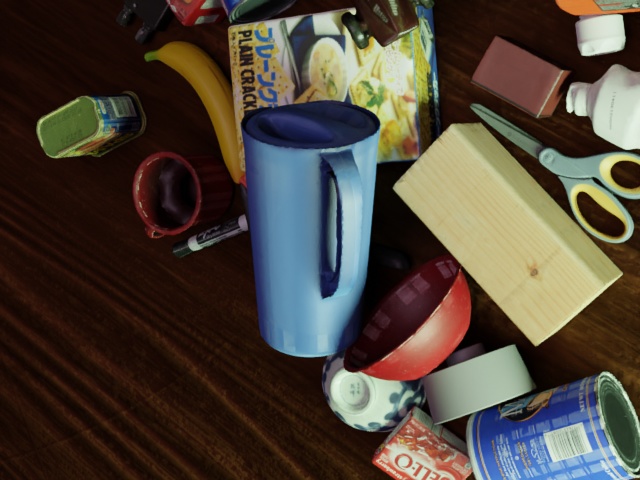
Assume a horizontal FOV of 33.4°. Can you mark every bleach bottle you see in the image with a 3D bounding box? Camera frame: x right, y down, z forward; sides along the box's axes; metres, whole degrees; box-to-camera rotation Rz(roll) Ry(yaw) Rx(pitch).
[{"bbox_3d":[0.345,-0.122,0.945,0.251,0.068,0.102,11,102,29],"label":"bleach bottle"}]

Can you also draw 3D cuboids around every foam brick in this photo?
[{"bbox_3d":[0.195,-0.158,1.026,0.078,0.052,0.051,32,111,19],"label":"foam brick"}]

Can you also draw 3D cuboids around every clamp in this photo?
[{"bbox_3d":[-0.008,0.001,1.168,0.165,0.036,0.210,-38,82,26],"label":"clamp"}]

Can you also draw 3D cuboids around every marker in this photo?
[{"bbox_3d":[-0.124,-0.005,1.241,0.121,0.020,0.020,-21,87,29],"label":"marker"}]

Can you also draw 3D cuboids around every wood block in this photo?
[{"bbox_3d":[0.181,-0.009,1.035,0.206,0.090,0.091,50,115,14],"label":"wood block"}]

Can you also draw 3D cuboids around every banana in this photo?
[{"bbox_3d":[-0.124,-0.158,1.211,0.198,0.037,0.070,55,136,12],"label":"banana"}]

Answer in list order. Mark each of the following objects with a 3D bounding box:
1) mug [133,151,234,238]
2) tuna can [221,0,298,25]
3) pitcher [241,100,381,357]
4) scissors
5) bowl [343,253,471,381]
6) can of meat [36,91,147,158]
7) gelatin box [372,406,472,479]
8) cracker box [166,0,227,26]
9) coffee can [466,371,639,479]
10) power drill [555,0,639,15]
[{"bbox_3d":[-0.158,-0.048,1.217,0.093,0.081,0.117,42,114,17],"label":"mug"},{"bbox_3d":[-0.063,-0.263,1.132,0.086,0.086,0.034,-28,82,29],"label":"tuna can"},{"bbox_3d":[-0.006,-0.005,1.050,0.145,0.149,0.243,10,119,20],"label":"pitcher"},{"bbox_3d":[0.242,-0.087,1.032,0.096,0.016,0.202,-43,77,25],"label":"scissors"},{"bbox_3d":[0.099,0.089,1.072,0.055,0.162,0.162,44,118,-11],"label":"bowl"},{"bbox_3d":[-0.271,-0.136,1.264,0.102,0.083,0.057,-22,87,29],"label":"can of meat"},{"bbox_3d":[0.112,0.231,1.127,0.089,0.030,0.073,37,113,-1],"label":"gelatin box"},{"bbox_3d":[-0.117,-0.357,1.130,0.214,0.071,0.164,-42,77,42],"label":"cracker box"},{"bbox_3d":[0.227,0.196,1.032,0.141,0.102,0.103,-24,86,29],"label":"coffee can"},{"bbox_3d":[0.257,-0.298,0.948,0.185,0.057,0.187,4,85,35],"label":"power drill"}]
